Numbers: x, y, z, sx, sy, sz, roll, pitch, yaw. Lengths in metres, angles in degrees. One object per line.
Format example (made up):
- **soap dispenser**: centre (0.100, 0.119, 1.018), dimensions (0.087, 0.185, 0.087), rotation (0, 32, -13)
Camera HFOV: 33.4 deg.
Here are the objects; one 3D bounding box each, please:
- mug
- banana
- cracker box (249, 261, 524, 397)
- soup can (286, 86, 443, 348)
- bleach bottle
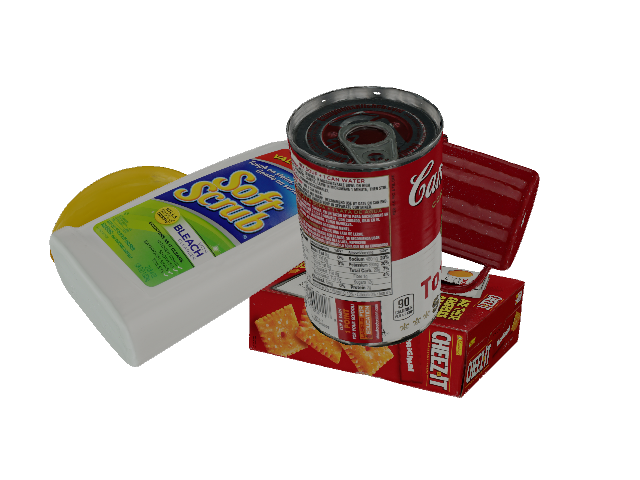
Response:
- **mug**: centre (0.114, -0.015, 0.823), dimensions (0.081, 0.117, 0.093), rotation (19, -9, 14)
- **banana**: centre (-0.179, -0.026, 0.952), dimensions (0.198, 0.069, 0.037), rotation (-14, 17, 28)
- **cracker box**: centre (0.064, 0.072, 1.006), dimensions (0.214, 0.072, 0.163), rotation (11, 18, 26)
- **soup can**: centre (0.022, -0.010, 0.489), dimensions (0.068, 0.102, 0.068), rotation (-3, 36, 2)
- **bleach bottle**: centre (-0.048, -0.020, 0.722), dimensions (0.250, 0.103, 0.068), rotation (-32, -31, -23)
